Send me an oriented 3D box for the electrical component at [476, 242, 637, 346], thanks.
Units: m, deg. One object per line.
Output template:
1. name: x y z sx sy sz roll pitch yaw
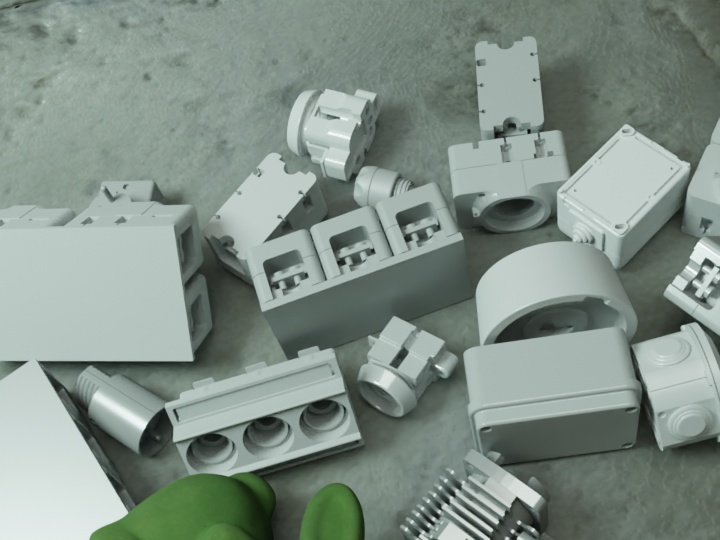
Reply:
1. electrical component: 0.133 0.024 0.754 0.108 0.108 0.060 -11 54 4

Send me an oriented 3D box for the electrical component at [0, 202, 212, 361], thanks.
1. electrical component: -0.213 0.009 0.818 0.186 0.105 0.060 -1 21 10

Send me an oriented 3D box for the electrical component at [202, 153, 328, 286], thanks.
1. electrical component: -0.073 -0.037 0.853 0.050 0.055 0.089 31 71 25

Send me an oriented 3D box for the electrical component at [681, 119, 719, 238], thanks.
1. electrical component: 0.312 -0.089 0.807 0.089 0.061 0.150 21 67 21

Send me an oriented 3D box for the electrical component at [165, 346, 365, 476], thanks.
1. electrical component: -0.067 0.102 0.765 0.121 0.078 0.063 -17 29 1

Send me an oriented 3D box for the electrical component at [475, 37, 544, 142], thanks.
1. electrical component: 0.122 -0.134 0.872 0.050 0.055 0.089 -4 60 8

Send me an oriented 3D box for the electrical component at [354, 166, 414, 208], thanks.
1. electrical component: 0.028 -0.062 0.861 0.061 0.035 0.035 14 65 15

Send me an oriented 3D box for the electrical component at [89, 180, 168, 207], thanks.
1. electrical component: -0.195 -0.038 0.866 0.047 0.075 0.083 0 61 11

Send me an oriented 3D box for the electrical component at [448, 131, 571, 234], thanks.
1. electrical component: 0.117 -0.066 0.837 0.089 0.050 0.055 -8 60 7

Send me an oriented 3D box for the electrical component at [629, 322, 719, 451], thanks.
1. electrical component: 0.216 0.079 0.721 0.051 0.080 0.080 -16 59 7

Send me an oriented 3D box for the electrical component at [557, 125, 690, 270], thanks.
1. electrical component: 0.192 -0.048 0.806 0.096 0.061 0.062 -43 62 -14

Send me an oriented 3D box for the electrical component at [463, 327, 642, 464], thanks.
1. electrical component: 0.130 0.088 0.732 0.113 0.078 0.057 -9 57 6

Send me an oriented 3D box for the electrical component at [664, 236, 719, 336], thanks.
1. electrical component: 0.259 0.012 0.740 0.056 0.089 0.050 40 113 27

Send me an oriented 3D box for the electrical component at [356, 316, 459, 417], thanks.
1. electrical component: 0.029 0.072 0.780 0.066 0.048 0.055 26 61 23

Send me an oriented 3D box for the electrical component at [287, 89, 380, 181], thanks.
1. electrical component: -0.024 -0.116 0.889 0.057 0.058 0.078 16 66 16

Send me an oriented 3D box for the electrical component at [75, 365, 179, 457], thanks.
1. electrical component: -0.180 0.101 0.803 0.081 0.043 0.043 27 69 23

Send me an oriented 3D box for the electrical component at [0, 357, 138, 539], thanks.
1. electrical component: -0.227 0.153 0.772 0.089 0.061 0.150 -35 61 -10

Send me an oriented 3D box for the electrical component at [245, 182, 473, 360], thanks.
1. electrical component: 0.000 0.000 0.799 0.150 0.089 0.061 -20 59 -1
